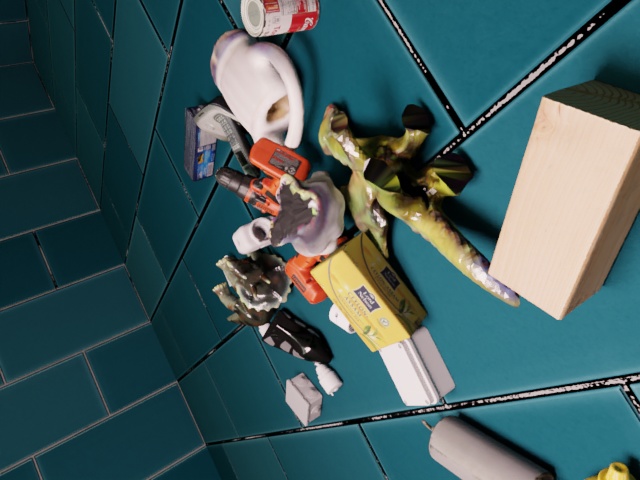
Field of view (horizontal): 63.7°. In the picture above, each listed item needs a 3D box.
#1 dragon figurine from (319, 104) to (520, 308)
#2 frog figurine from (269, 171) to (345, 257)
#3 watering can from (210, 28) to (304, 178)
[{"bbox_3d":[0.108,-0.052,0.745,0.415,0.123,0.238,60,166,17],"label":"dragon figurine"},{"bbox_3d":[0.003,-0.043,0.847,0.122,0.159,0.138,-11,83,33],"label":"frog figurine"},{"bbox_3d":[-0.112,-0.235,0.946,0.227,0.105,0.340,55,155,16],"label":"watering can"}]
